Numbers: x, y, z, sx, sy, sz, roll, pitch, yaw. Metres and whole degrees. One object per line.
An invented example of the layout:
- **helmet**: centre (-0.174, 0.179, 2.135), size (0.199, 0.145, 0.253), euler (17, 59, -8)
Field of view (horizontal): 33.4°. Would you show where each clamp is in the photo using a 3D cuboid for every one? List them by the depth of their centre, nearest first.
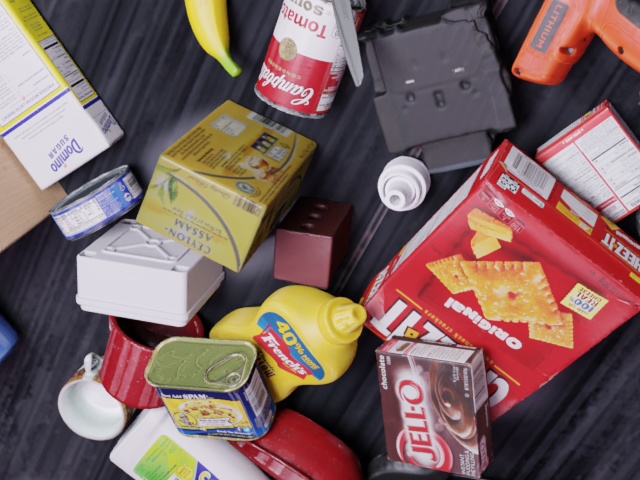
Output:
- **clamp**: centre (0.123, 0.237, 1.034), size (0.210, 0.036, 0.164), euler (-26, 123, 39)

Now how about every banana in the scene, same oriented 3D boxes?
- **banana**: centre (-0.083, -0.241, 0.895), size (0.070, 0.037, 0.198), euler (17, 116, 21)

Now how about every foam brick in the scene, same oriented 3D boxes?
- **foam brick**: centre (-0.006, 0.001, 0.960), size (0.053, 0.078, 0.051), euler (10, 117, 11)

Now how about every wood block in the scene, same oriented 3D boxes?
- **wood block**: centre (-0.331, -0.017, 0.973), size (0.090, 0.206, 0.091), euler (-29, 103, 25)

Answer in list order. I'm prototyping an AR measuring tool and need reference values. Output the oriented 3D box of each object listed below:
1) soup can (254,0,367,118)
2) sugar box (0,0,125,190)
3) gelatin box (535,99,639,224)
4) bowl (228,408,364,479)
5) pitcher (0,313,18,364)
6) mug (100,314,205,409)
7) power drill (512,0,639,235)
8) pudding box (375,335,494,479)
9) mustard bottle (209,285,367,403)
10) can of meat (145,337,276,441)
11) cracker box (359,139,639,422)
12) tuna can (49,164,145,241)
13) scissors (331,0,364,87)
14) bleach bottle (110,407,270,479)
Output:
- **soup can**: centre (-0.008, -0.162, 0.895), size (0.068, 0.068, 0.102), euler (24, 117, 5)
- **sugar box**: centre (-0.271, -0.144, 0.992), size (0.093, 0.048, 0.176), euler (-28, 107, 24)
- **gelatin box**: centre (0.235, -0.060, 0.891), size (0.073, 0.030, 0.089), euler (-36, 99, 25)
- **bowl**: centre (-0.014, 0.212, 1.040), size (0.162, 0.162, 0.055), euler (35, 73, -1)
- **pitcher**: centre (-0.431, 0.053, 1.088), size (0.145, 0.149, 0.242), euler (-39, 102, 11)
- **mug**: centre (-0.176, 0.105, 1.055), size (0.117, 0.093, 0.082), euler (42, 126, 32)
- **power drill**: centre (0.240, -0.111, 0.810), size (0.188, 0.057, 0.185), euler (39, 120, 27)
- **pudding box**: centre (0.100, 0.143, 0.921), size (0.090, 0.039, 0.113), euler (5, 111, 31)
- **mustard bottle**: centre (-0.021, 0.091, 0.974), size (0.096, 0.058, 0.192), euler (54, 141, -7)
- **can of meat**: centre (-0.097, 0.138, 0.977), size (0.102, 0.057, 0.084), euler (1, 135, 20)
- **cracker box**: centre (0.152, 0.043, 0.909), size (0.164, 0.072, 0.214), euler (38, 133, -2)
- **tuna can**: centre (-0.208, -0.035, 0.998), size (0.086, 0.086, 0.033), euler (-23, 106, 23)
- **scissors**: centre (0.026, -0.224, 0.834), size (0.096, 0.016, 0.202), euler (-30, 71, 10)
- **bleach bottle**: centre (-0.091, 0.264, 1.110), size (0.251, 0.068, 0.103), euler (39, 117, -6)
